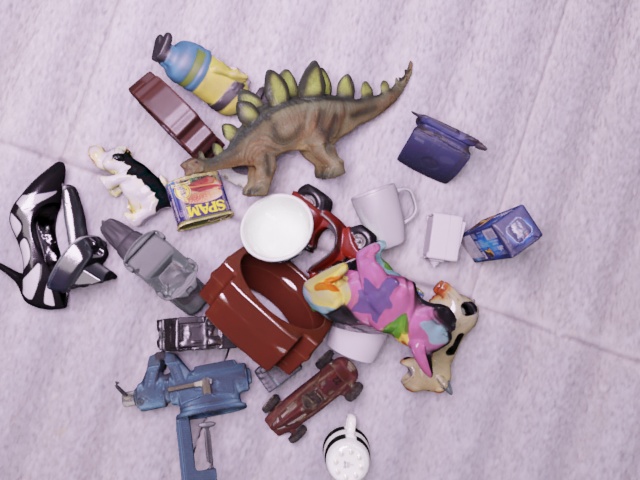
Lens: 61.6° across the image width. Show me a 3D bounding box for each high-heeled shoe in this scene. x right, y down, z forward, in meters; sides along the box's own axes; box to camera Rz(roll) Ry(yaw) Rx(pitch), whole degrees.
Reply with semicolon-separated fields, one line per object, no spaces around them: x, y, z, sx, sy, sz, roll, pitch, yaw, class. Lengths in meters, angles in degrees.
-0.469;-0.003;0.949;0.145;0.086;0.248;29;92;-2;high-heeled shoe

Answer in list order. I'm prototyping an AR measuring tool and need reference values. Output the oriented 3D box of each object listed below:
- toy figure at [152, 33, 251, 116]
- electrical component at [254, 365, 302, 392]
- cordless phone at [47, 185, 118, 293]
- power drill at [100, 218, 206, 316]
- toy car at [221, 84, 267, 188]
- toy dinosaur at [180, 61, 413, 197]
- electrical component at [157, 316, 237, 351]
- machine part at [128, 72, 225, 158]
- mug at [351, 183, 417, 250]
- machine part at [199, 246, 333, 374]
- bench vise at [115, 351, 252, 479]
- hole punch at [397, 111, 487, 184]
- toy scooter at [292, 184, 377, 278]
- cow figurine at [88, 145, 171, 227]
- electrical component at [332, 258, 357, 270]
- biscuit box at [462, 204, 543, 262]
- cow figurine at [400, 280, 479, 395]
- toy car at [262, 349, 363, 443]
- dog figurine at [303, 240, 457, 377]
-0.204;-0.285;0.935;0.180;0.082;0.089;20;113;-35;toy figure
-0.070;0.219;0.921;0.075;0.119;0.048;-37;88;-4;electrical component
-0.416;-0.008;0.913;0.089;0.146;0.184;-11;91;-8;cordless phone
-0.278;0.038;0.885;0.232;0.207;0.086;43;69;-10;power drill
-0.111;-0.190;0.970;0.073;0.056;0.201;27;84;-6;toy car
-0.018;-0.197;0.916;0.471;0.105;0.198;-20;105;-26;toy dinosaur
-0.198;0.157;0.912;0.134;0.115;0.058;3;81;-30;electrical component
-0.243;-0.205;0.917;0.179;0.179;0.056;44;85;1;machine part
0.121;-0.043;0.960;0.110;0.081;0.107;-20;98;-10;mug
-0.082;0.107;0.881;0.201;0.201;0.087;40;110;2;machine part
-0.219;0.304;0.906;0.224;0.129;0.240;-5;69;-19;bench vise
0.204;-0.160;0.946;0.142;0.116;0.092;29;96;1;hole punch
-0.002;-0.003;0.946;0.184;0.075;0.135;41;102;19;toy scooter
-0.337;-0.112;0.959;0.098;0.068;0.167;-34;92;-8;cow figurine
0.056;0.052;0.977;0.063;0.021;0.094;-15;87;-1;electrical component
0.293;-0.006;0.891;0.063;0.202;0.059;-33;87;-3;biscuit box
0.208;0.182;0.945;0.127;0.085;0.195;36;87;7;cow figurine
-0.018;0.276;0.933;0.202;0.053;0.089;-41;91;15;toy car
0.098;0.118;0.835;0.191;0.108;0.219;-31;82;9;dog figurine
